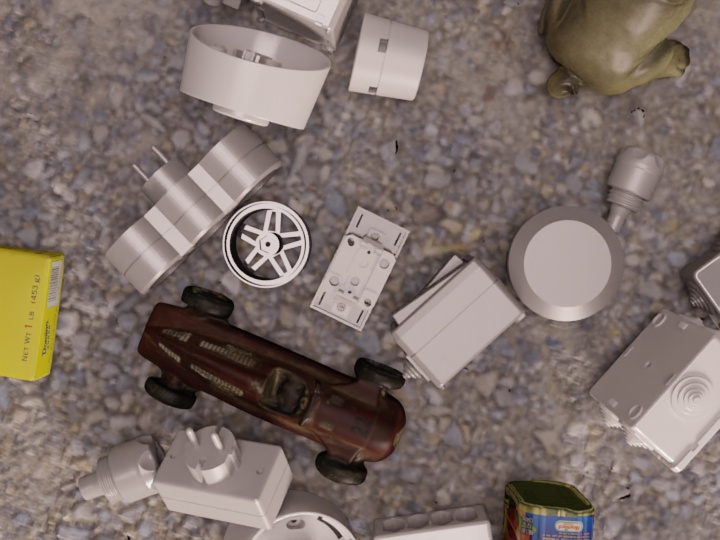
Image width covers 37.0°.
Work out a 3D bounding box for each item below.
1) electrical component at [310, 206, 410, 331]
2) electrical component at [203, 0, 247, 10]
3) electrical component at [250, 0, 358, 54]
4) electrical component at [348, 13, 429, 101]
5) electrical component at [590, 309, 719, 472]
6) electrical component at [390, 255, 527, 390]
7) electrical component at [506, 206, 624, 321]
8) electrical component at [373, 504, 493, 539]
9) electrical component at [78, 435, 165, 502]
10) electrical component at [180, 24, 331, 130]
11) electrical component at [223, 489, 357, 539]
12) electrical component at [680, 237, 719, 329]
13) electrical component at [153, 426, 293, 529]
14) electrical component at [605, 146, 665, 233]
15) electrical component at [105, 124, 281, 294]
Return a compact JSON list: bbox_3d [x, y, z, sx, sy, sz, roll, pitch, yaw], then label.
[{"bbox_3d":[0.000,0.000,0.762,0.042,0.064,0.081,25,93,-2],"label":"electrical component"},{"bbox_3d":[-0.087,-0.221,0.752,0.048,0.066,0.055,24,126,0],"label":"electrical component"},{"bbox_3d":[-0.034,-0.196,0.738,0.062,0.096,0.061,24,91,-1],"label":"electrical component"},{"bbox_3d":[0.020,-0.149,0.761,0.047,0.055,0.055,12,92,-3],"label":"electrical component"},{"bbox_3d":[0.215,0.079,0.745,0.048,0.099,0.099,41,92,-13],"label":"electrical component"},{"bbox_3d":[0.060,0.037,0.763,0.096,0.061,0.061,-42,91,2],"label":"electrical component"},{"bbox_3d":[0.143,-0.005,0.766,0.080,0.051,0.080,0,92,1],"label":"electrical component"},{"bbox_3d":[0.056,0.217,0.778,0.083,0.047,0.075,-8,92,1],"label":"electrical component"},{"bbox_3d":[-0.172,0.148,0.780,0.062,0.043,0.043,-21,92,3],"label":"electrical component"},{"bbox_3d":[-0.074,-0.135,0.743,0.099,0.099,0.064,18,99,0],"label":"electrical component"},{"bbox_3d":[-0.048,0.213,0.783,0.099,0.064,0.099,-1,93,-13],"label":"electrical component"},{"bbox_3d":[0.290,0.012,0.765,0.100,0.048,0.099,-36,91,2],"label":"electrical component"},{"bbox_3d":[-0.100,0.134,0.747,0.083,0.047,0.075,6,137,21],"label":"electrical component"},{"bbox_3d":[0.193,-0.056,0.772,0.035,0.035,0.061,23,95,0],"label":"electrical component"},{"bbox_3d":[-0.130,-0.056,0.767,0.138,0.052,0.073,-43,91,2],"label":"electrical component"}]
